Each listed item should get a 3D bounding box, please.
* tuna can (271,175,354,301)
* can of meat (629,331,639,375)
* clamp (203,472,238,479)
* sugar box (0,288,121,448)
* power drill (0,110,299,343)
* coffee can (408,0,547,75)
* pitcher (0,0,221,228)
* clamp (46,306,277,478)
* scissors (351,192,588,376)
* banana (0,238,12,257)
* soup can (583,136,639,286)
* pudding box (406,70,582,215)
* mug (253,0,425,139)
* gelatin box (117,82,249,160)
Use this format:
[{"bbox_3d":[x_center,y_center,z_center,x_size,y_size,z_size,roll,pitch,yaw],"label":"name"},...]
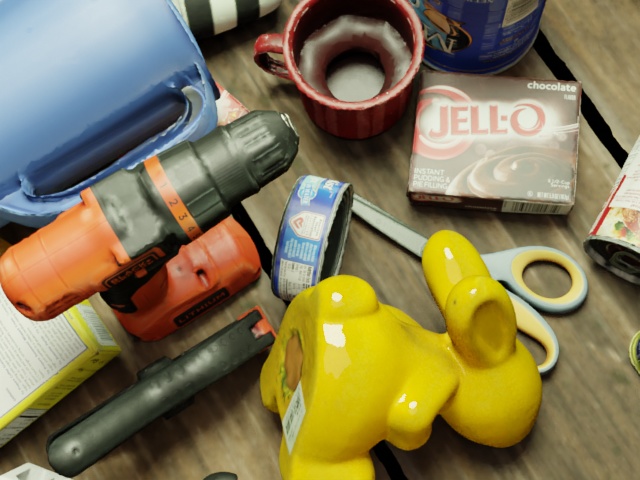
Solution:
[{"bbox_3d":[-0.005,0.001,0.704,0.034,0.086,0.086,13,77,9],"label":"tuna can"},{"bbox_3d":[0.249,0.085,0.666,0.057,0.084,0.102,-35,77,-5],"label":"can of meat"},{"bbox_3d":[-0.115,0.227,0.654,0.210,0.036,0.164,-12,108,6],"label":"clamp"},{"bbox_3d":[-0.229,0.091,0.707,0.176,0.048,0.093,-38,76,6],"label":"sugar box"},{"bbox_3d":[-0.087,-0.002,0.658,0.184,0.187,0.057,-29,75,-2],"label":"power drill"},{"bbox_3d":[0.105,-0.182,0.713,0.103,0.140,0.103,-1,76,4],"label":"coffee can"},{"bbox_3d":[-0.189,-0.077,0.681,0.243,0.149,0.145,-35,106,-4],"label":"pitcher"},{"bbox_3d":[-0.102,0.097,0.675,0.171,0.120,0.039,-34,97,-8],"label":"clamp"},{"bbox_3d":[0.100,0.003,0.732,0.096,0.016,0.202,-39,77,-7],"label":"scissors"},{"bbox_3d":[-0.304,-0.030,0.757,0.198,0.037,0.069,42,83,12],"label":"banana"},{"bbox_3d":[0.227,-0.026,0.704,0.068,0.068,0.102,28,79,10],"label":"soup can"},{"bbox_3d":[0.120,-0.066,0.735,0.113,0.039,0.090,6,76,5],"label":"pudding box"},{"bbox_3d":[0.012,-0.120,0.734,0.117,0.081,0.093,5,77,5],"label":"mug"},{"bbox_3d":[-0.088,-0.064,0.754,0.073,0.030,0.089,42,82,13],"label":"gelatin box"}]
